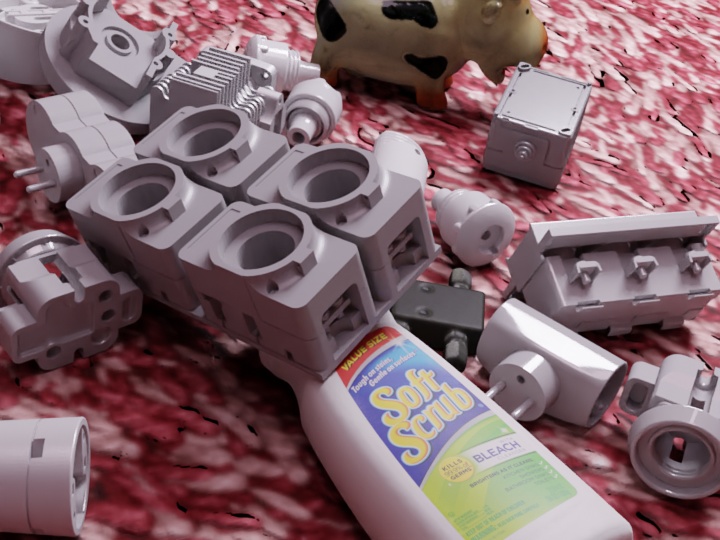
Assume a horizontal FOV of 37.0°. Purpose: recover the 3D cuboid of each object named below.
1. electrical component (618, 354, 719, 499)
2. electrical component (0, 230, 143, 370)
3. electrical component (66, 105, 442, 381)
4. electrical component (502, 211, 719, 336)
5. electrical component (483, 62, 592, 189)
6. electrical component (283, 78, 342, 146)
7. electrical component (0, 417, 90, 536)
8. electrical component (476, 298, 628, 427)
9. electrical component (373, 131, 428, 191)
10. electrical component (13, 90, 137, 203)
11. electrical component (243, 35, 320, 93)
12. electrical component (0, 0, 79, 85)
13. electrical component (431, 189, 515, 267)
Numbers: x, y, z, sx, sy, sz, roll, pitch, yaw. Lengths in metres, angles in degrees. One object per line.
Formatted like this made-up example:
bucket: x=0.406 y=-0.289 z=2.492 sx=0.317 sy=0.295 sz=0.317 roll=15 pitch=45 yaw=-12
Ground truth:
electrical component: x=0.180 y=0.088 z=0.590 sx=0.078 sy=0.058 sz=0.057 roll=21 pitch=35 yaw=14
electrical component: x=-0.171 y=0.014 z=0.604 sx=0.078 sy=0.058 sz=0.057 roll=-21 pitch=49 yaw=-34
electrical component: x=-0.064 y=-0.026 z=0.602 sx=0.186 sy=0.060 sz=0.105 roll=22 pitch=54 yaw=35
electrical component: x=0.164 y=0.004 z=0.689 sx=0.121 sy=0.078 sz=0.063 roll=-5 pitch=61 yaw=-19
electrical component: x=0.136 y=-0.106 z=0.838 sx=0.062 sy=0.061 sz=0.096 roll=19 pitch=45 yaw=11
electrical component: x=-0.039 y=-0.115 z=0.818 sx=0.043 sy=0.043 sz=0.062 roll=14 pitch=38 yaw=5
electrical component: x=-0.154 y=0.096 z=0.502 sx=0.047 sy=0.055 sz=0.055 roll=2 pitch=37 yaw=-5
electrical component: x=0.100 y=0.061 z=0.616 sx=0.077 sy=0.044 sz=0.079 roll=31 pitch=42 yaw=26
electrical component: x=0.026 y=-0.069 z=0.771 sx=0.043 sy=0.043 sz=0.081 roll=11 pitch=36 yaw=1
electrical component: x=-0.189 y=-0.066 z=0.708 sx=0.074 sy=0.052 sz=0.138 roll=-20 pitch=47 yaw=-34
electrical component: x=-0.064 y=-0.163 z=0.876 sx=0.062 sy=0.048 sz=0.048 roll=6 pitch=36 yaw=-16
electrical component: x=-0.257 y=-0.190 z=0.847 sx=0.099 sy=0.064 sz=0.099 roll=7 pitch=37 yaw=-5
electrical component: x=0.073 y=-0.035 z=0.738 sx=0.048 sy=0.048 sz=0.062 roll=-13 pitch=35 yaw=-27
